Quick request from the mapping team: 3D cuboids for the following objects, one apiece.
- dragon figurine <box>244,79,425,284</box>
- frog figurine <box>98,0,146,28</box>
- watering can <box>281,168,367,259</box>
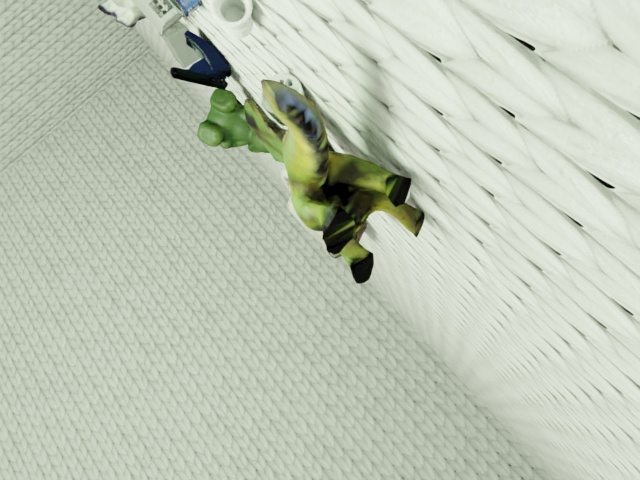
[{"bbox_3d":[-0.018,-0.084,0.592,0.246,0.123,0.403,39,172,36],"label":"dragon figurine"},{"bbox_3d":[-0.434,-0.575,1.151,0.140,0.123,0.156,56,145,28],"label":"frog figurine"},{"bbox_3d":[0.003,-0.058,1.151,0.226,0.104,0.344,47,177,10],"label":"watering can"}]
